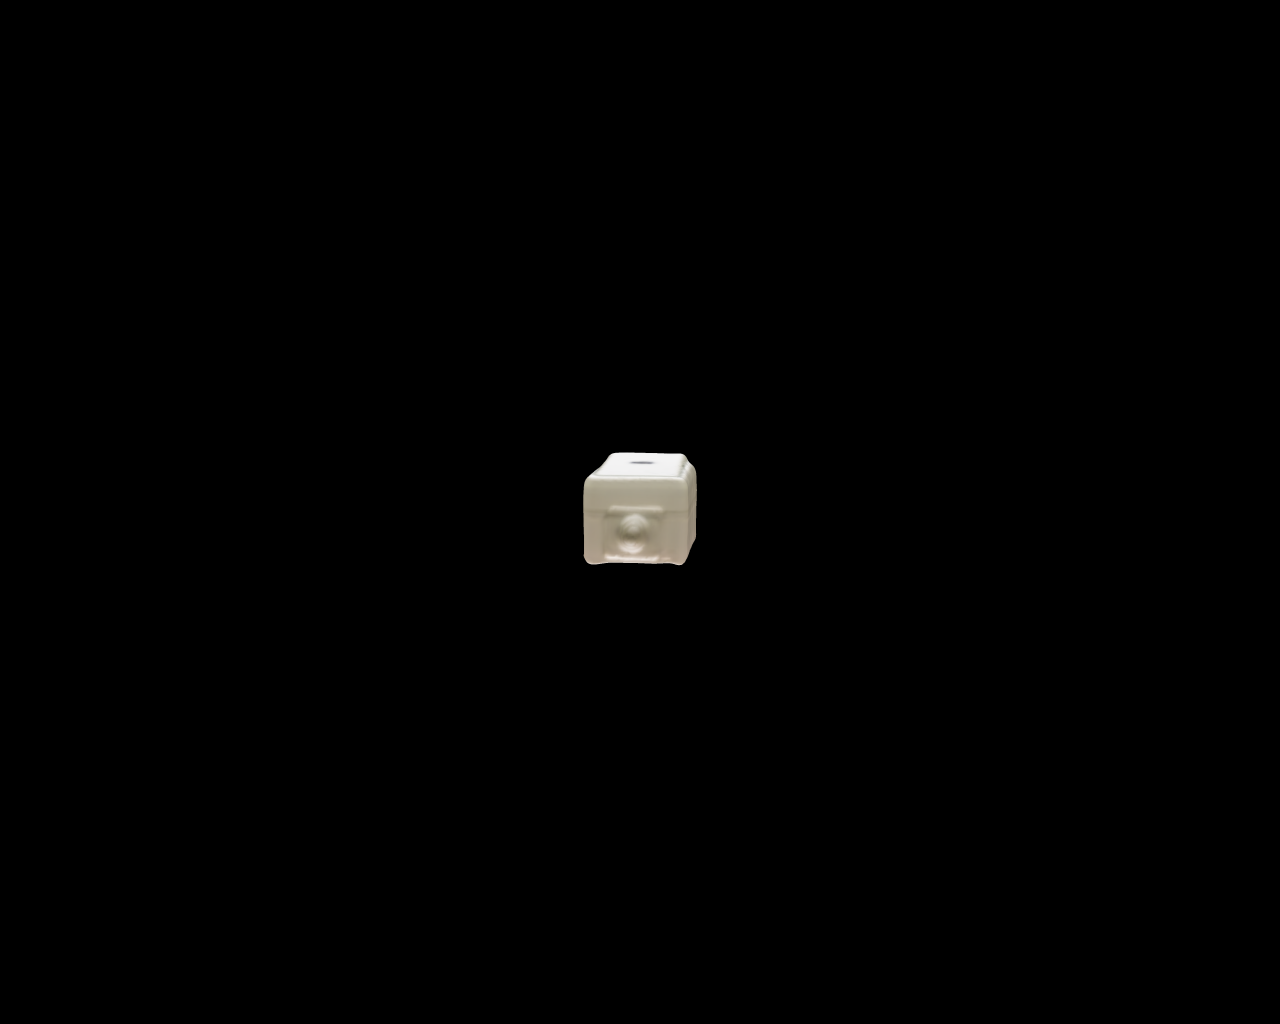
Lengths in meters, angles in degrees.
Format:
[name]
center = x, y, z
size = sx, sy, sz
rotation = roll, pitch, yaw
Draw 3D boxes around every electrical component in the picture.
[electrical component]
center = 0.001, -0.003, 0.650
size = 0.062, 0.061, 0.096
rotation = 1, 9, 7
